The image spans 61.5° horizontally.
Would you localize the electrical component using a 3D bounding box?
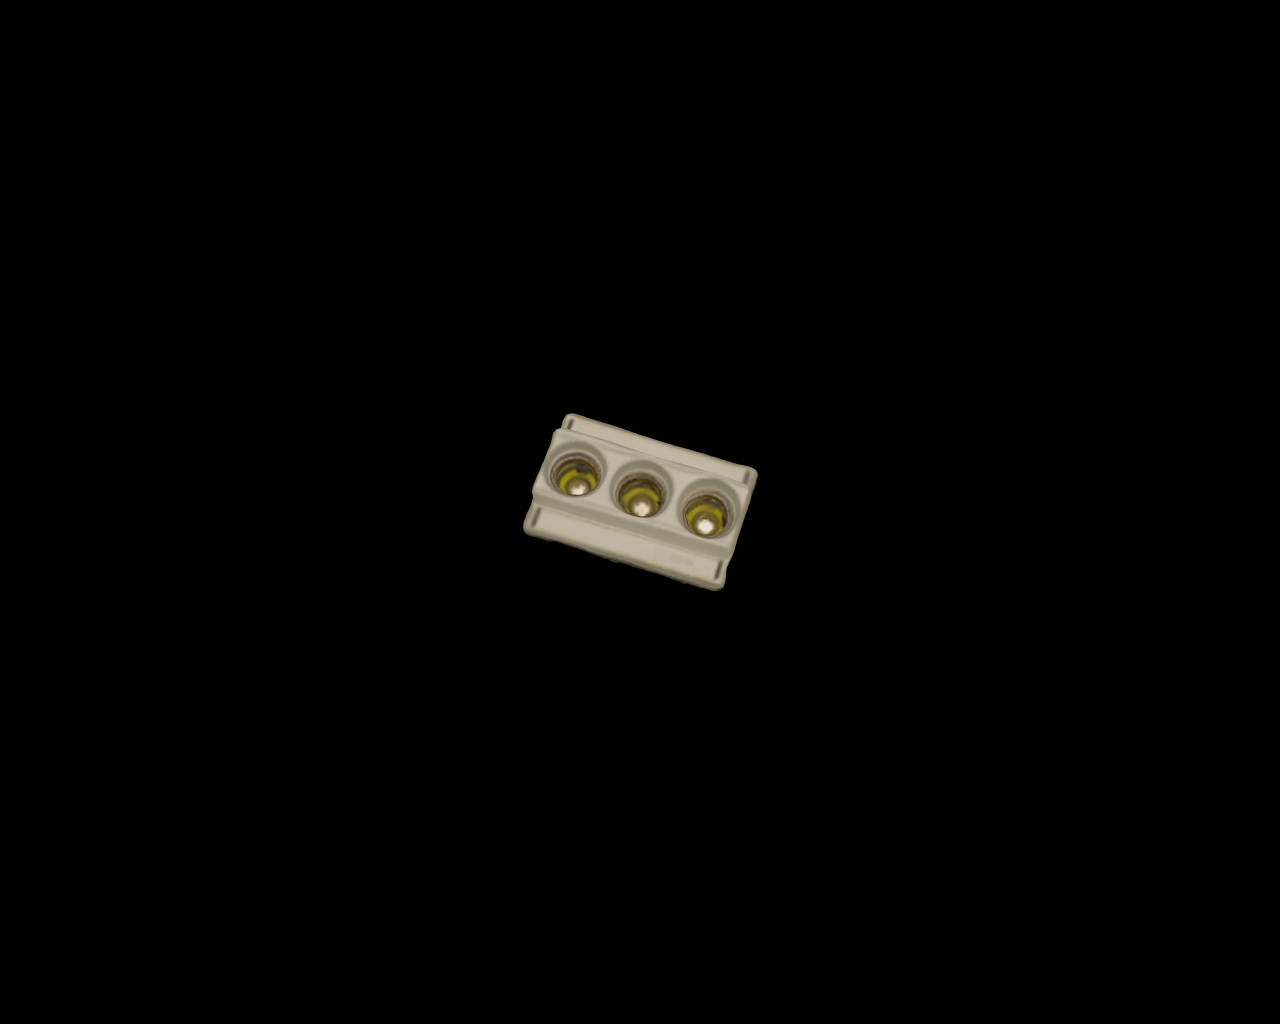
[{"bbox_3d":[0.001,-0.003,0.650,0.121,0.079,0.063,17,-22,7],"label":"electrical component"}]
